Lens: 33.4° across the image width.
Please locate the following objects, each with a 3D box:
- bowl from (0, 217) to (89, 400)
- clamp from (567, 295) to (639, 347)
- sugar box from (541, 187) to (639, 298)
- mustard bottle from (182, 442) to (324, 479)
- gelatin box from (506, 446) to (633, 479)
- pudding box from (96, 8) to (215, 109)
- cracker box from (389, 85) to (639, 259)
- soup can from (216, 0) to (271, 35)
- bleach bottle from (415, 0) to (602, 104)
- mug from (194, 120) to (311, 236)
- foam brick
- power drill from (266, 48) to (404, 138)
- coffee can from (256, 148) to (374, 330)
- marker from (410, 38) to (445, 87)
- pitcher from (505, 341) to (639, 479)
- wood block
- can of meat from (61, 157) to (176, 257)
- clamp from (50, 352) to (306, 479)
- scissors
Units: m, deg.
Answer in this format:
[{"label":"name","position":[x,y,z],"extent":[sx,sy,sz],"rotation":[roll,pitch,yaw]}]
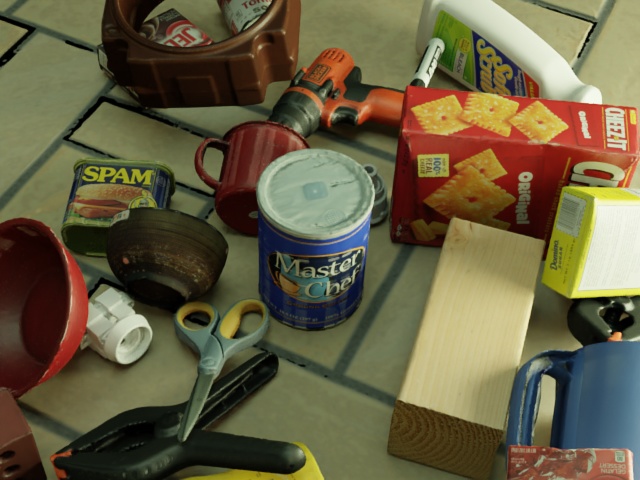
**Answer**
[{"label":"bowl","position":[-0.255,0.064,0.940],"extent":[0.162,0.055,0.162],"rotation":[-9,74,34]},{"label":"clamp","position":[0.275,0.067,0.968],"extent":[0.120,0.039,0.171],"rotation":[6,26,4]},{"label":"sugar box","position":[0.287,0.001,0.961],"extent":[0.175,0.093,0.048],"rotation":[-1,20,-32]},{"label":"mustard bottle","position":[-0.086,0.227,0.838],"extent":[0.191,0.058,0.096],"rotation":[-15,43,-14]},{"label":"gelatin box","position":[0.178,0.186,0.760],"extent":[0.089,0.030,0.073],"rotation":[0,54,14]},{"label":"pudding box","position":[-0.181,-0.207,1.207],"extent":[0.113,0.039,0.090],"rotation":[-35,61,-26]},{"label":"cracker box","position":[0.177,-0.057,1.017],"extent":[0.214,0.164,0.072],"rotation":[7,52,4]},{"label":"soup can","position":[-0.079,-0.269,1.245],"extent":[0.068,0.068,0.102],"rotation":[-15,53,-14]},{"label":"bleach bottle","position":[0.218,-0.188,1.165],"extent":[0.068,0.103,0.251],"rotation":[-31,57,-33]},{"label":"mug","position":[-0.069,-0.062,1.054],"extent":[0.117,0.093,0.081],"rotation":[23,52,-20]},{"label":"foam brick","position":[-0.261,0.170,0.868],"extent":[0.053,0.078,0.051],"rotation":[-26,54,-21]},{"label":"power drill","position":[0.047,-0.126,1.131],"extent":[0.188,0.057,0.184],"rotation":[21,48,13]},{"label":"coffee can","position":[-0.006,0.001,0.976],"extent":[0.103,0.140,0.103],"rotation":[1,50,-1]},{"label":"marker","position":[0.113,-0.182,1.142],"extent":[0.020,0.020,0.121],"rotation":[15,40,10]},{"label":"pitcher","position":[0.225,0.205,0.825],"extent":[0.149,0.145,0.242],"rotation":[-2,49,27]},{"label":"wood block","position":[0.130,0.092,0.939],"extent":[0.091,0.090,0.206],"rotation":[14,51,9]},{"label":"can of meat","position":[-0.199,-0.030,1.051],"extent":[0.102,0.057,0.084],"rotation":[3,53,1]},{"label":"clamp","position":[-0.117,0.158,0.892],"extent":[0.210,0.036,0.164],"rotation":[-12,24,2]},{"label":"scissors","position":[-0.111,0.104,0.932],"extent":[0.096,0.016,0.201],"rotation":[11,32,21]}]
